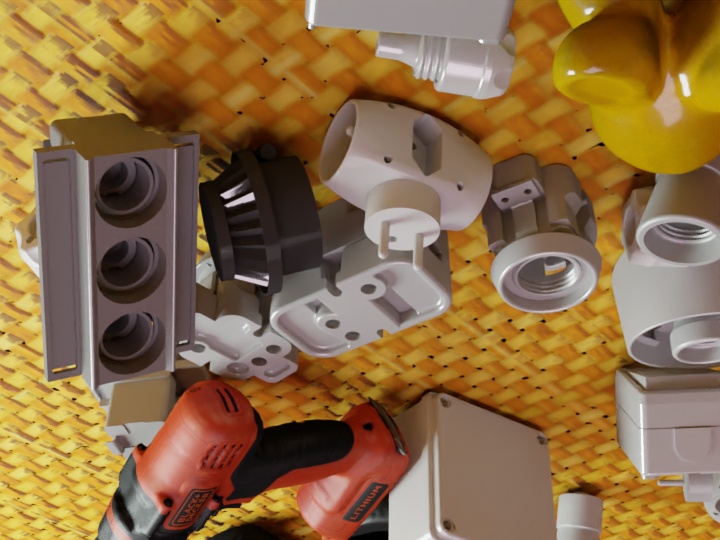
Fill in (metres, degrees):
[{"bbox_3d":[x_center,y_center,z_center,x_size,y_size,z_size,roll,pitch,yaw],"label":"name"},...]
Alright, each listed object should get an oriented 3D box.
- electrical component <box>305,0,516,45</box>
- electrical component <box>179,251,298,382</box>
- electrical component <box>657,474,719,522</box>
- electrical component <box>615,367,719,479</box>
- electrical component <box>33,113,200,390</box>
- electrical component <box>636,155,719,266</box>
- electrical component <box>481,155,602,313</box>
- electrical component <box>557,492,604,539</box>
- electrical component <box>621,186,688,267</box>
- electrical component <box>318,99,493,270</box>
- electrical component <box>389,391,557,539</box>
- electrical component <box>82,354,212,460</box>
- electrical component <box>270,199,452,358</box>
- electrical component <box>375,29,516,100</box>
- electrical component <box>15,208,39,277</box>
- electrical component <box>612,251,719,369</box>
[{"bbox_3d":[0.028,-0.134,0.423,0.096,0.061,0.061,4,141,-5],"label":"electrical component"},{"bbox_3d":[-0.070,0.022,0.618,0.078,0.057,0.058,32,131,-33],"label":"electrical component"},{"bbox_3d":[0.260,0.152,0.790,0.079,0.044,0.077,-2,140,9],"label":"electrical component"},{"bbox_3d":[0.200,0.089,0.687,0.062,0.061,0.096,-3,-174,3],"label":"electrical component"},{"bbox_3d":[-0.124,-0.012,0.536,0.079,0.063,0.121,-11,122,-30],"label":"electrical component"},{"bbox_3d":[0.164,-0.040,0.535,0.044,0.065,0.044,13,152,7],"label":"electrical component"},{"bbox_3d":[0.097,-0.015,0.573,0.058,0.057,0.078,-20,137,23],"label":"electrical component"},{"bbox_3d":[0.171,0.207,0.840,0.044,0.065,0.044,8,158,4],"label":"electrical component"},{"bbox_3d":[0.174,-0.023,0.575,0.062,0.043,0.043,1,141,-4],"label":"electrical component"},{"bbox_3d":[0.022,-0.036,0.529,0.077,0.079,0.043,18,146,-22],"label":"electrical component"},{"bbox_3d":[0.077,0.154,0.741,0.109,0.108,0.056,24,138,-27],"label":"electrical component"},{"bbox_3d":[-0.128,0.110,0.722,0.079,0.063,0.121,-7,140,8],"label":"electrical component"},{"bbox_3d":[0.000,0.000,0.589,0.095,0.059,0.054,-23,136,26],"label":"electrical component"},{"bbox_3d":[0.038,-0.098,0.489,0.061,0.035,0.035,8,140,-5],"label":"electrical component"},{"bbox_3d":[-0.158,-0.007,0.593,0.043,0.043,0.062,-10,142,12],"label":"electrical component"},{"bbox_3d":[0.199,0.018,0.628,0.099,0.064,0.099,0,155,0],"label":"electrical component"}]
